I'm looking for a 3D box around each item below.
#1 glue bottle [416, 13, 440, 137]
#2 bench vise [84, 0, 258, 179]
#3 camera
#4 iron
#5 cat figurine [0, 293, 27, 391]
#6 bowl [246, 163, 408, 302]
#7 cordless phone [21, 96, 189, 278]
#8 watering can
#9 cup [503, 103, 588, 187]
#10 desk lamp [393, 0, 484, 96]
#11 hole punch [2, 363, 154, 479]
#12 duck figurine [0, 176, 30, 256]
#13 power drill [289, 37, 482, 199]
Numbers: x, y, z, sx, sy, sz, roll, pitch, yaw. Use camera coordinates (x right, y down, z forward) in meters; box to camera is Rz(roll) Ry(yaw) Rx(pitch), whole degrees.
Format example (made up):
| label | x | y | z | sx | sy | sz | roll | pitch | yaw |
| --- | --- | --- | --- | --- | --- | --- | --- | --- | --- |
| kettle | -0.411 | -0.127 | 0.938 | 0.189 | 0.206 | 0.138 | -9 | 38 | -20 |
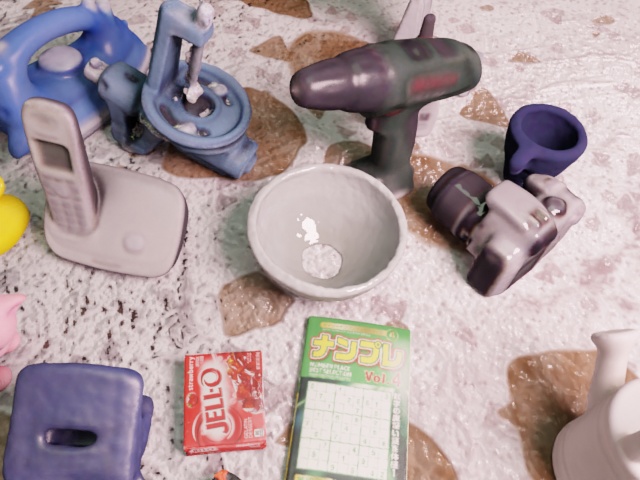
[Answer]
| label | x | y | z | sx | sy | sz | roll | pitch | yaw |
| --- | --- | --- | --- | --- | --- | --- | --- | --- | --- |
| glue bottle | 0.118 | -0.199 | 0.701 | 0.078 | 0.173 | 0.037 | -1 | 55 | -5 |
| bench vise | -0.171 | -0.166 | 0.623 | 0.207 | 0.220 | 0.121 | 6 | 55 | -1 |
| camera | 0.200 | -0.034 | 0.639 | 0.143 | 0.101 | 0.136 | -34 | 65 | -25 |
| iron | -0.309 | -0.221 | 0.695 | 0.118 | 0.141 | 0.259 | 29 | 58 | 14 |
| cat figurine | -0.319 | 0.082 | 0.499 | 0.128 | 0.118 | 0.067 | -1 | 55 | -6 |
| bowl | 0.006 | 0.002 | 0.612 | 0.167 | 0.075 | 0.167 | 3 | 55 | -4 |
| cordless phone | -0.209 | -0.050 | 0.560 | 0.147 | 0.185 | 0.094 | 11 | 55 | 2 |
| watering can | 0.267 | 0.156 | 0.458 | 0.101 | 0.194 | 0.172 | -28 | 62 | -22 |
| cup | 0.253 | -0.095 | 0.690 | 0.091 | 0.095 | 0.118 | 39 | 61 | 20 |
| desk lamp | 0.144 | -0.332 | 0.771 | 0.203 | 0.213 | 0.118 | 21 | 56 | 9 |
| hole punch | -0.196 | 0.160 | 0.473 | 0.108 | 0.091 | 0.101 | 4 | 55 | -3 |
| duck figurine | -0.362 | -0.027 | 0.590 | 0.077 | 0.086 | 0.105 | 34 | 59 | 17 |
| power drill | 0.066 | -0.126 | 0.625 | 0.230 | 0.208 | 0.075 | -26 | 61 | -21 |
